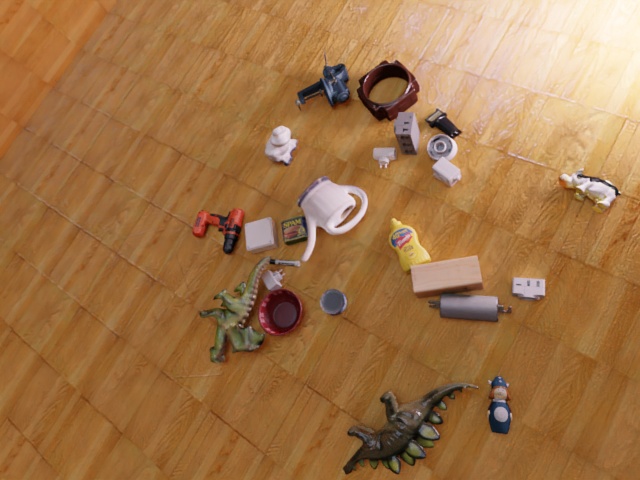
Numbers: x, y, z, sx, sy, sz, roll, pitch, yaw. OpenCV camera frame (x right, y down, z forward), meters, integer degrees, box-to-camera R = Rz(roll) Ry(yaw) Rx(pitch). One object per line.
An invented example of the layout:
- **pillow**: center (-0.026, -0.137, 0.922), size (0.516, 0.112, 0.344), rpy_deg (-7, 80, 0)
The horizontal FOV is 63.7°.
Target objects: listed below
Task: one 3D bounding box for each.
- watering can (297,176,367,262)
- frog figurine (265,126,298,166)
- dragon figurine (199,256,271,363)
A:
- **watering can**: center (0.005, -0.091, 1.808), size (0.351, 0.102, 0.227), rpy_deg (-40, 65, -20)
- **frog figurine**: center (-0.163, -0.375, 1.975), size (0.124, 0.157, 0.138), rpy_deg (34, 85, 29)
- **dragon figurine**: center (-0.262, 0.268, 1.766), size (0.407, 0.121, 0.246), rpy_deg (-45, 63, 14)
